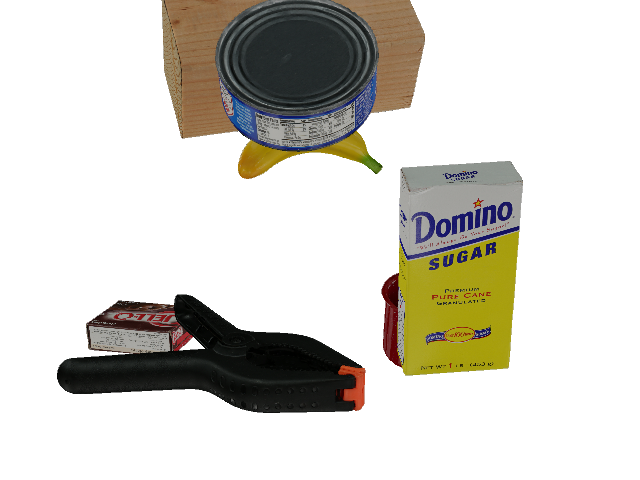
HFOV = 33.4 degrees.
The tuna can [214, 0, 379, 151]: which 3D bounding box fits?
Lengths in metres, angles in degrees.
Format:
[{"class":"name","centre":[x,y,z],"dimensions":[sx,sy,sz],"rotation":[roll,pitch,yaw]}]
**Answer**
[{"class":"tuna can","centre":[-0.012,-0.089,0.569],"dimensions":[0.086,0.086,0.034],"rotation":[0,-35,2]}]

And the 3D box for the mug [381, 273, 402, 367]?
[{"class":"mug","centre":[0.120,0.096,1.178],"dimensions":[0.093,0.081,0.117],"rotation":[-24,40,-35]}]

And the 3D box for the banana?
[{"class":"banana","centre":[-0.017,-0.100,1.129],"dimensions":[0.197,0.037,0.070],"rotation":[-7,49,-40]}]

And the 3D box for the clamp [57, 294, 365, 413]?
[{"class":"clamp","centre":[-0.063,0.085,0.786],"dimensions":[0.210,0.036,0.164],"rotation":[6,20,17]}]

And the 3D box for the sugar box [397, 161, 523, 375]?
[{"class":"sugar box","centre":[0.112,0.025,0.873],"dimensions":[0.093,0.176,0.048],"rotation":[-4,30,-4]}]

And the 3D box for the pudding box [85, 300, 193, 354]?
[{"class":"pudding box","centre":[-0.215,0.107,1.301],"dimensions":[0.114,0.039,0.090],"rotation":[1,15,16]}]

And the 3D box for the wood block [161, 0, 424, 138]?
[{"class":"wood block","centre":[-0.026,-0.161,0.918],"dimensions":[0.206,0.090,0.091],"rotation":[-9,-35,-13]}]
